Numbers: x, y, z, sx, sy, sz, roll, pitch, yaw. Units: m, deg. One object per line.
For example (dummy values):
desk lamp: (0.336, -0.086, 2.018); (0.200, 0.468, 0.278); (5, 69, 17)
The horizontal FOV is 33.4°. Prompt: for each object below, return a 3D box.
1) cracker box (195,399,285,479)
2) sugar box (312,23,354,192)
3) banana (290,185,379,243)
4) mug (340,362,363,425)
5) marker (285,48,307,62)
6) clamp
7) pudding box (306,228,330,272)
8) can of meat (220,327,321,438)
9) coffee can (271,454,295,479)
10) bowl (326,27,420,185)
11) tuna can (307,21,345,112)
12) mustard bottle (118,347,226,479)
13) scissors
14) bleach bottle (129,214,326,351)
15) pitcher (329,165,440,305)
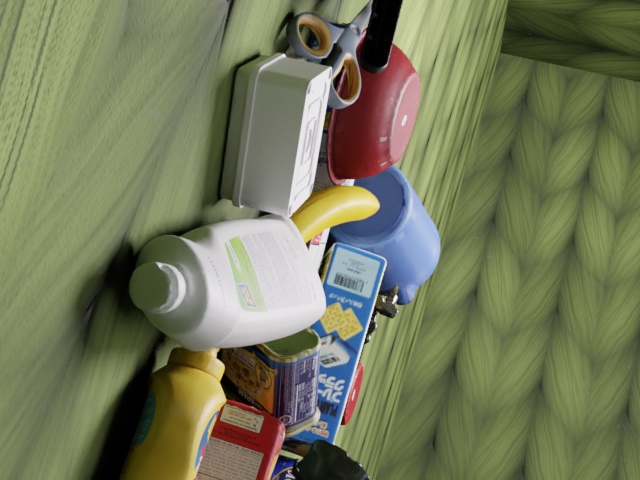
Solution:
cracker box: (-0.094, 0.246, 0.847); (0.164, 0.072, 0.213); (111, -4, -70)
sugar box: (0.026, -0.131, 1.128); (0.093, 0.048, 0.176); (12, 95, -78)
banana: (-0.009, -0.011, 1.010); (0.197, 0.037, 0.070); (-39, 143, -36)
mug: (0.009, 0.172, 1.329); (0.093, 0.081, 0.117); (90, 18, -53)
marker: (-0.022, -0.119, 0.960); (0.121, 0.020, 0.020); (92, 16, -47)
clamp: (0.067, -0.233, 0.960); (0.210, 0.036, 0.164); (-85, -167, -79)
pudding box: (-0.020, 0.009, 1.088); (0.090, 0.039, 0.113); (10, 96, -80)
can of meat: (-0.044, 0.106, 0.925); (0.057, 0.102, 0.084); (-20, 129, -34)
coffee can: (-0.017, 0.304, 1.207); (0.102, 0.140, 0.103); (14, 90, -79)
bowl: (0.059, -0.126, 1.050); (0.162, 0.055, 0.162); (16, 90, -74)
tuna can: (0.009, -0.166, 1.023); (0.086, 0.034, 0.086); (15, 90, -79)
mustard bottle: (-0.109, 0.152, 0.745); (0.096, 0.058, 0.191); (123, -15, -67)
scissors: (0.014, -0.194, 0.957); (0.096, 0.016, 0.201); (43, 36, -28)
bleach bottle: (-0.069, 0.026, 0.755); (0.102, 0.068, 0.250); (65, 14, 10)
pitcher: (0.069, -0.026, 1.311); (0.145, 0.149, 0.242); (-58, 164, -6)
